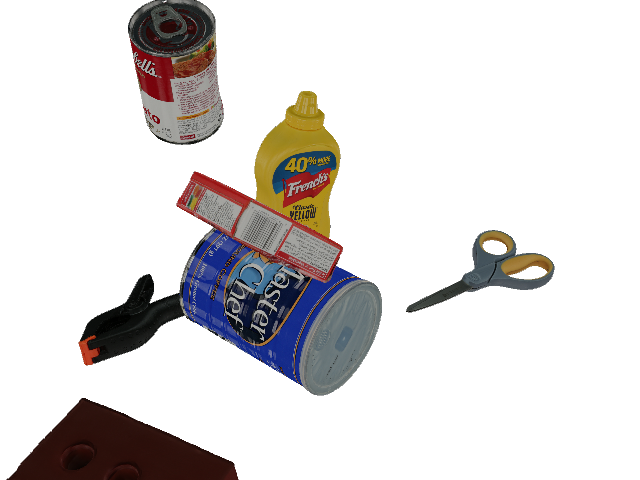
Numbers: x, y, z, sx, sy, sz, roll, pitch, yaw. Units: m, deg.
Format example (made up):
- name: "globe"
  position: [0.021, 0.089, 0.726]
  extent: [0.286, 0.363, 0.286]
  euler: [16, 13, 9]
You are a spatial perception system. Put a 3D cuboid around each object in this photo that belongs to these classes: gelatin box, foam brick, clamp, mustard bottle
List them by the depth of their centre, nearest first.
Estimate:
- name: "foam brick"
  position: [-0.076, 0.109, 0.426]
  extent: [0.078, 0.051, 0.052]
  euler: [18, 44, 23]
- name: "gelatin box"
  position: [-0.039, -0.008, 0.702]
  extent: [0.089, 0.030, 0.073]
  euler: [27, 0, -40]
- name: "mustard bottle"
  position: [-0.026, -0.070, 1.153]
  extent: [0.096, 0.192, 0.058]
  euler: [-8, 33, -29]
- name: "clamp"
  position: [-0.190, 0.083, 1.169]
  extent: [0.120, 0.039, 0.171]
  euler: [-6, 25, 31]

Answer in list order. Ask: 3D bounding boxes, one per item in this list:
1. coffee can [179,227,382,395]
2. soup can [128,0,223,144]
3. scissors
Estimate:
- name: "coffee can"
  position: [-0.034, 0.054, 0.901]
  extent: [0.140, 0.103, 0.102]
  euler: [27, 14, 30]
- name: "soup can"
  position: [-0.114, -0.136, 0.862]
  extent: [0.068, 0.068, 0.102]
  euler: [0, -38, 1]
- name: "scissors"
  position: [0.151, 0.029, 1.095]
  extent: [0.201, 0.016, 0.096]
  euler: [-7, 41, -28]
